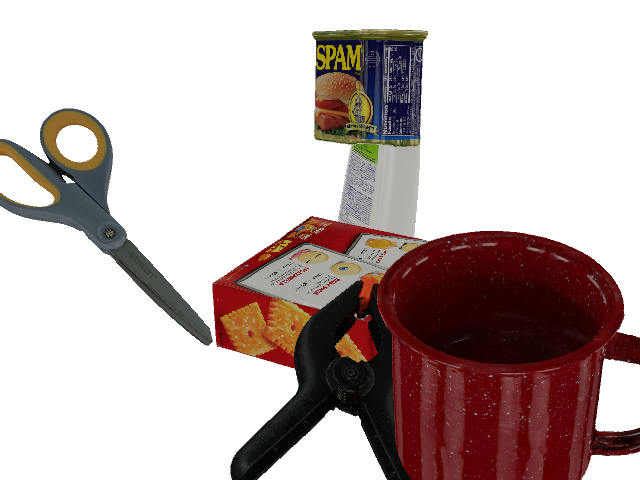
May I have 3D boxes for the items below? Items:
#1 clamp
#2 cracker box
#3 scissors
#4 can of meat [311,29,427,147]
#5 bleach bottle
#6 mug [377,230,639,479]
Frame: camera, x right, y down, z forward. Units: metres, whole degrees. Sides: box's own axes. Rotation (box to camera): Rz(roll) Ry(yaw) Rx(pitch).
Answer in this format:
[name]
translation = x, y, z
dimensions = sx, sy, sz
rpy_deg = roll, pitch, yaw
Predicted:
[clamp]
translation = 0.008, 0.097, 0.680
dimensions = 0.120, 0.171, 0.039
rpy_deg = 8, -42, -7
[cracker box]
translation = 0.041, 0.055, 0.908
dimensions = 0.214, 0.072, 0.163
rpy_deg = 13, 28, 28
[scissors]
translation = -0.128, -0.019, 0.682
dimensions = 0.202, 0.096, 0.016
rpy_deg = 30, -29, 11
[can of meat]
translation = 0.035, -0.116, 0.808
dimensions = 0.057, 0.084, 0.102
rpy_deg = -4, 11, -28
[bleach bottle]
translation = 0.071, -0.082, 1.157
dimensions = 0.067, 0.251, 0.103
rpy_deg = -5, 24, -31
[mug]
translation = 0.082, 0.056, 0.425
dimensions = 0.117, 0.081, 0.093
rpy_deg = 7, 34, 16
